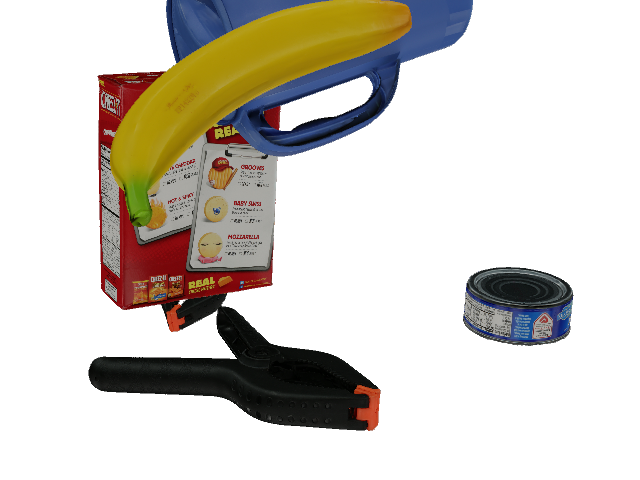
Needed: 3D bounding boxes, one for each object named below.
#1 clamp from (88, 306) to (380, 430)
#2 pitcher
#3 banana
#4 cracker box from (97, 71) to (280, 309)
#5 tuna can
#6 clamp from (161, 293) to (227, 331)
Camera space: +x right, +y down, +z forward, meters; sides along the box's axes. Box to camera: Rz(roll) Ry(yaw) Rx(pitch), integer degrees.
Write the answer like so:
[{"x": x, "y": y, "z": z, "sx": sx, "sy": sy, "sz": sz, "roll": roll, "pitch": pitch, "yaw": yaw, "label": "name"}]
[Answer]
[{"x": -0.044, "y": 0.097, "z": 0.808, "sx": 0.210, "sy": 0.036, "sz": 0.164, "roll": 10, "pitch": 19, "yaw": 25, "label": "clamp"}, {"x": 0.007, "y": -0.179, "z": 0.889, "sx": 0.242, "sy": 0.149, "sz": 0.145, "roll": -19, "pitch": 36, "yaw": -25, "label": "pitcher"}, {"x": -0.040, "y": -0.078, "z": 0.553, "sx": 0.197, "sy": 0.070, "sz": 0.037, "roll": -41, "pitch": -23, "yaw": -23, "label": "banana"}, {"x": -0.126, "y": -0.053, "z": 1.022, "sx": 0.163, "sy": 0.214, "sz": 0.072, "roll": -8, "pitch": 21, "yaw": -31, "label": "cracker box"}, {"x": 0.158, "y": 0.051, "z": 0.854, "sx": 0.086, "sy": 0.034, "sz": 0.086, "roll": 1, "pitch": 20, "yaw": -1, "label": "tuna can"}, {"x": -0.128, "y": 0.042, "z": 1.247, "sx": 0.120, "sy": 0.039, "sz": 0.171, "roll": -3, "pitch": 39, "yaw": 14, "label": "clamp"}]
